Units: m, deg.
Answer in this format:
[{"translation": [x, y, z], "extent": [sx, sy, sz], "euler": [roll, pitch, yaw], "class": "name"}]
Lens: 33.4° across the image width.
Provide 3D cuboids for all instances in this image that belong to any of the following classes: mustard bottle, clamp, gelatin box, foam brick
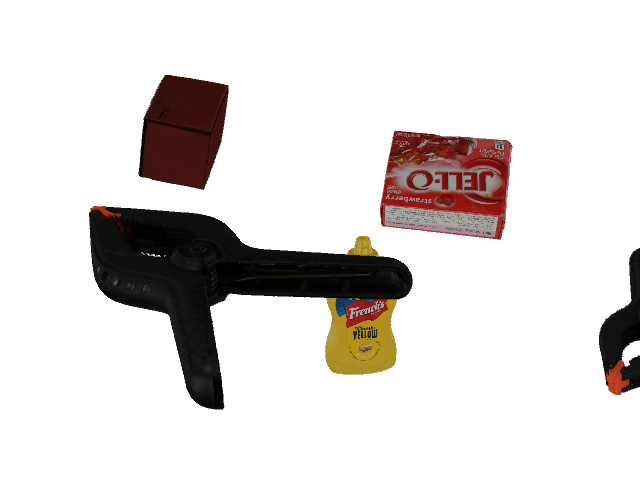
[{"translation": [0.056, 0.085, 1.441], "extent": [0.096, 0.192, 0.058], "euler": [-3, 22, -9], "class": "mustard bottle"}, {"translation": [0.300, 0.069, 0.973], "extent": [0.171, 0.039, 0.120], "euler": [-34, 38, -26], "class": "clamp"}, {"translation": [0.092, -0.042, 0.777], "extent": [0.089, 0.073, 0.030], "euler": [6, -37, 9], "class": "gelatin box"}, {"translation": [-0.104, -0.085, 0.819], "extent": [0.053, 0.051, 0.078], "euler": [11, 35, 0], "class": "foam brick"}, {"translation": [-0.061, 0.019, 0.642], "extent": [0.164, 0.036, 0.210], "euler": [-21, 34, -35], "class": "clamp"}]
